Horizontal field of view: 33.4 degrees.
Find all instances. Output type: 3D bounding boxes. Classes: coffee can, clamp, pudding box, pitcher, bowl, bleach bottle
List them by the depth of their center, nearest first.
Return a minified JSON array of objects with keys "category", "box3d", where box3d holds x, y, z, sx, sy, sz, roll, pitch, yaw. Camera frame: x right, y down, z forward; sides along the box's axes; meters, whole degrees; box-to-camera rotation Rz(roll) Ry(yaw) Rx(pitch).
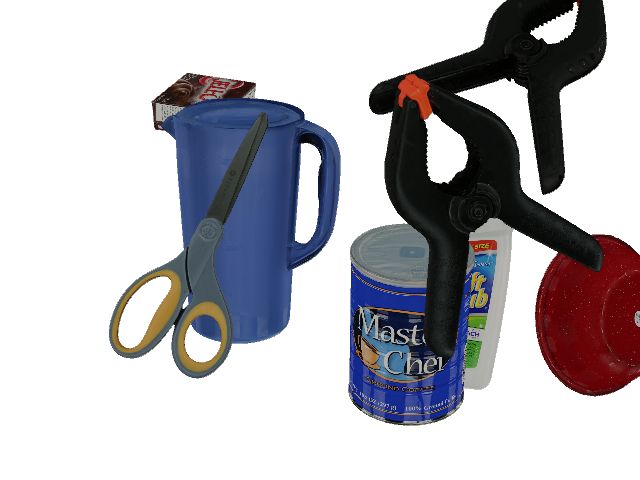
[{"category":"clamp","box3d":[0.080,-0.012,0.622,0.120,0.171,0.039,-40,22,-3]},{"category":"clamp","box3d":[0.163,-0.130,0.819,0.165,0.209,0.036,37,-22,28]},{"category":"coffee can","box3d":[0.075,0.070,0.907,0.103,0.140,0.103,0,27,0]},{"category":"bowl","box3d":[0.289,0.074,1.039,0.161,0.162,0.055,0,0,-28]},{"category":"pitcher","box3d":[-0.074,-0.020,1.105,0.144,0.243,0.149,-11,23,-28]},{"category":"bleach bottle","box3d":[0.163,0.039,1.220,0.103,0.251,0.068,9,15,14]},{"category":"pudding box","box3d":[-0.135,-0.159,1.250,0.090,0.039,0.113,9,30,13]}]

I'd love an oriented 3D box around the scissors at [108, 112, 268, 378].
[{"category":"scissors","box3d":[-0.069,0.012,0.765,0.096,0.201,0.016,39,-5,6]}]
